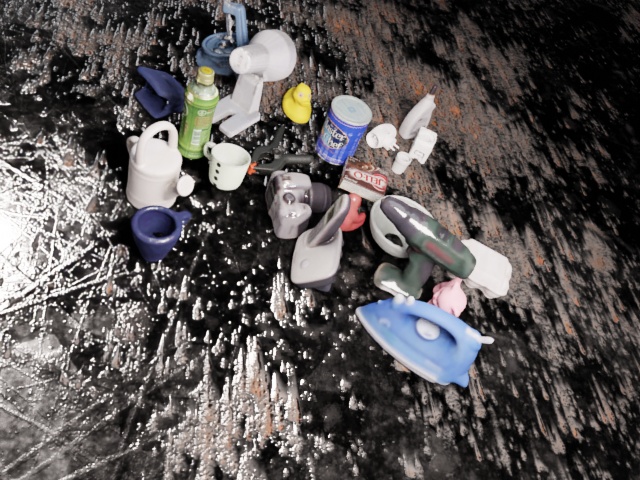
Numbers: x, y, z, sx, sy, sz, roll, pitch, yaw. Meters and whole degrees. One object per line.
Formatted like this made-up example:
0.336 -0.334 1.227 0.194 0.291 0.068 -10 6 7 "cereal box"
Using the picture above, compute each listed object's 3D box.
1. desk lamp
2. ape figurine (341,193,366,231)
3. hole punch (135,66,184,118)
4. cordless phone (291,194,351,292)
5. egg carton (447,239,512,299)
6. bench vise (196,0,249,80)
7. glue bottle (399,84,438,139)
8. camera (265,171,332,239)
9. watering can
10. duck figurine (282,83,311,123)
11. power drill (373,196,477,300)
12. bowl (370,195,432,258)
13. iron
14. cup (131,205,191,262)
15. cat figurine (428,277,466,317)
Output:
-0.164 -0.384 1.367 0.118 0.213 0.204 36 48 9 "desk lamp"
0.067 -0.069 1.289 0.077 0.092 0.076 45 50 16 "ape figurine"
-0.369 -0.356 1.342 0.101 0.091 0.108 -29 68 -37 "hole punch"
0.010 0.004 1.143 0.094 0.185 0.147 14 49 -11 "cordless phone"
0.368 0.066 1.320 0.150 0.069 0.107 28 48 1 "egg carton"
-0.197 -0.497 1.442 0.208 0.219 0.121 10 50 -15 "bench vise"
0.277 -0.350 1.551 0.078 0.173 0.037 -17 60 -32 "glue bottle"
-0.039 -0.087 1.254 0.137 0.100 0.143 0 53 -23 "camera"
-0.316 -0.149 1.125 0.173 0.194 0.101 27 47 0 "watering can"
-0.053 -0.369 1.488 0.078 0.086 0.104 -5 55 -25 "duck figurine"
0.192 0.031 1.181 0.229 0.208 0.076 28 47 1 "power drill"
0.181 -0.017 1.306 0.168 0.074 0.167 12 49 -14 "bowl"
0.202 0.171 1.116 0.258 0.141 0.119 30 48 3 "iron"
-0.301 -0.009 1.085 0.118 0.095 0.091 -28 67 -37 "cup"
0.275 0.119 1.205 0.067 0.117 0.128 32 48 5 "cat figurine"
